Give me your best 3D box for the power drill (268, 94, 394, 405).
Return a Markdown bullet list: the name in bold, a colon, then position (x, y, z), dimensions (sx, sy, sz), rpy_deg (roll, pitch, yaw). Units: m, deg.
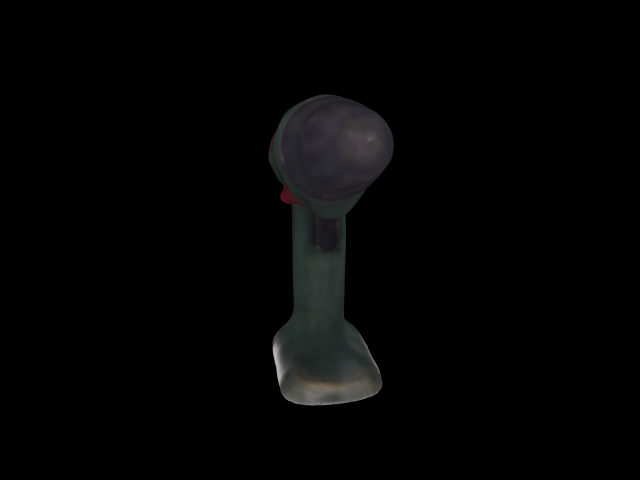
- **power drill**: position (0.004, 0.001, 0.400), dimensions (0.076, 0.208, 0.229), rpy_deg (-4, 20, -10)
